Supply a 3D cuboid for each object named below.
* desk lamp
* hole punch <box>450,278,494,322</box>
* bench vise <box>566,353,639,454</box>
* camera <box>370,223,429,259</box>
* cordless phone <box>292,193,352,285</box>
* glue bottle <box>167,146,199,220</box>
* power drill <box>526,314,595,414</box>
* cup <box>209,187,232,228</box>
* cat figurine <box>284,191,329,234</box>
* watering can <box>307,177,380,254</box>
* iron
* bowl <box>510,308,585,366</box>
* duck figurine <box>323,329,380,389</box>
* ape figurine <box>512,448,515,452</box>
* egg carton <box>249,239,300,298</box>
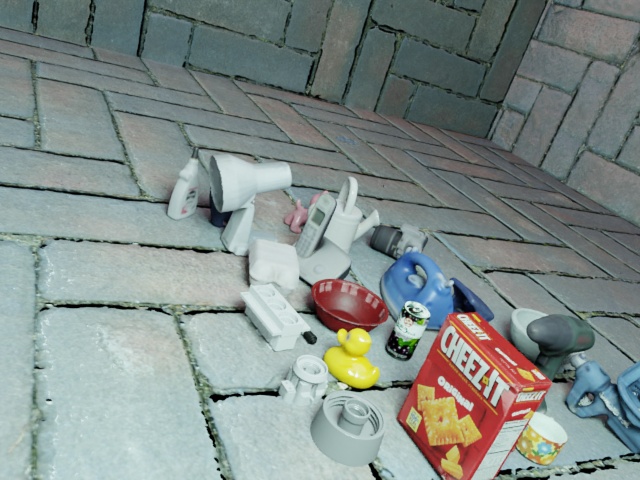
[{"bbox_3d":[-0.156,-0.079,1.252,0.204,0.213,0.117,5,27,-30],"label":"desk lamp"},{"bbox_3d":[0.339,0.144,1.305,0.101,0.091,0.108,7,26,-26],"label":"hole punch"},{"bbox_3d":[0.570,0.267,1.056,0.207,0.220,0.122,28,25,19],"label":"bench vise"},{"bbox_3d":[0.211,-0.002,1.510,0.136,0.101,0.143,24,24,10],"label":"camera"},{"bbox_3d":[0.011,0.004,1.236,0.147,0.185,0.094,36,28,33],"label":"cordless phone"},{"bbox_3d":[-0.300,-0.133,1.307,0.037,0.173,0.078,25,24,13],"label":"glue bottle"},{"bbox_3d":[0.406,0.223,1.039,0.230,0.208,0.075,-3,32,-42],"label":"power drill"},{"bbox_3d":[-0.223,-0.071,1.330,0.091,0.095,0.118,20,23,2],"label":"cup"},{"bbox_3d":[-0.017,-0.080,1.482,0.128,0.118,0.067,0,30,-37],"label":"cat figurine"},{"bbox_3d":[0.060,-0.063,1.407,0.173,0.194,0.100,3,28,-32],"label":"watering can"},{"bbox_3d":[0.212,0.090,1.261,0.119,0.141,0.257,9,26,-23],"label":"iron"},{"bbox_3d":[0.486,0.226,1.261,0.167,0.075,0.167,16,24,-7],"label":"bowl"},{"bbox_3d":[0.063,0.196,0.984,0.104,0.086,0.078,32,27,27],"label":"duck figurine"},{"bbox_3d":[0.313,0.293,0.960,0.076,0.092,0.078,31,26,24],"label":"ape figurine"},{"bbox_3d":[-0.097,0.056,1.185,0.107,0.069,0.150,13,24,-15],"label":"egg carton"}]
